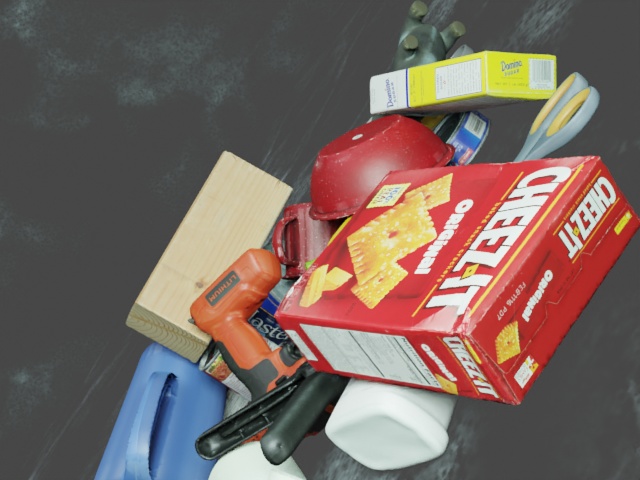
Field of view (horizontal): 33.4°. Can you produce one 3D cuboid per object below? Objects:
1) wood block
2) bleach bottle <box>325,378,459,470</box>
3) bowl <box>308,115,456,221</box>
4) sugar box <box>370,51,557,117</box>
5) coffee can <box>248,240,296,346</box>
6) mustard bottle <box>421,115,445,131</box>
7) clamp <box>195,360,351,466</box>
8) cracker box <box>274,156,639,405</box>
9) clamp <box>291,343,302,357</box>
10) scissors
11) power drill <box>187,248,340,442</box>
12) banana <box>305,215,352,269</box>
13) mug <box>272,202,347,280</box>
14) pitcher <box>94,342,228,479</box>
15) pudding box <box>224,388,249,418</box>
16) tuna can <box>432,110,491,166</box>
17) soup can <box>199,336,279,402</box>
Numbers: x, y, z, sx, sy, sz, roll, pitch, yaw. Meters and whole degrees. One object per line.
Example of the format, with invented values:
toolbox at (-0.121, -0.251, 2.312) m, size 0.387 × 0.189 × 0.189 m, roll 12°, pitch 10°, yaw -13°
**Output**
wood block at (-0.122, 0.018, 1.182) m, size 0.206 × 0.091 × 0.090 m, roll -62°, pitch 5°, yaw -25°
bleach bottle at (0.093, 0.058, 0.843) m, size 0.103 × 0.068 × 0.250 m, roll -33°, pitch 23°, yaw 53°
bowl at (0.051, -0.081, 1.065) m, size 0.162 × 0.055 × 0.162 m, roll -25°, pitch 15°, yaw 7°
sugar box at (0.136, -0.151, 1.043) m, size 0.177 × 0.093 × 0.048 m, roll 4°, pitch 95°, yaw 55°
coffee can at (-0.064, 0.081, 1.282) m, size 0.141 × 0.102 × 0.102 m, roll -47°, pitch 15°, yaw 37°
mustard bottle at (0.088, -0.119, 1.331) m, size 0.192 × 0.058 × 0.096 m, roll -51°, pitch 15°, yaw 23°
clamp at (-0.008, 0.122, 0.898) m, size 0.209 × 0.036 × 0.165 m, roll -38°, pitch 9°, yaw -33°
cracker box at (0.087, 0.021, 0.744) m, size 0.164 × 0.072 × 0.214 m, roll -50°, pitch 26°, yaw -24°
clamp at (-0.042, 0.180, 1.083) m, size 0.171 × 0.039 × 0.120 m, roll -53°, pitch 15°, yaw 3°
scissors at (0.180, -0.062, 0.927) m, size 0.201 × 0.016 × 0.096 m, roll -57°, pitch 12°, yaw -5°
power drill at (-0.037, 0.099, 1.026) m, size 0.185 × 0.057 × 0.188 m, roll -43°, pitch 54°, yaw 15°
banana at (0.036, -0.022, 1.065) m, size 0.070 × 0.037 × 0.197 m, roll -6°, pitch 20°, yaw 15°
mug at (-0.008, 0.001, 1.190) m, size 0.093 × 0.117 × 0.081 m, roll -8°, pitch 83°, yaw 47°
pitcher at (-0.170, 0.216, 1.175) m, size 0.149 × 0.145 × 0.242 m, roll -38°, pitch 27°, yaw 31°
pudding box at (-0.129, 0.221, 1.321) m, size 0.113 × 0.039 × 0.090 m, roll -60°, pitch 14°, yaw -10°
tuna can at (0.142, -0.104, 1.139) m, size 0.086 × 0.033 × 0.086 m, roll -52°, pitch 12°, yaw 16°
soup can at (-0.070, 0.139, 1.155) m, size 0.068 × 0.102 × 0.068 m, roll -52°, pitch 13°, yaw 16°
